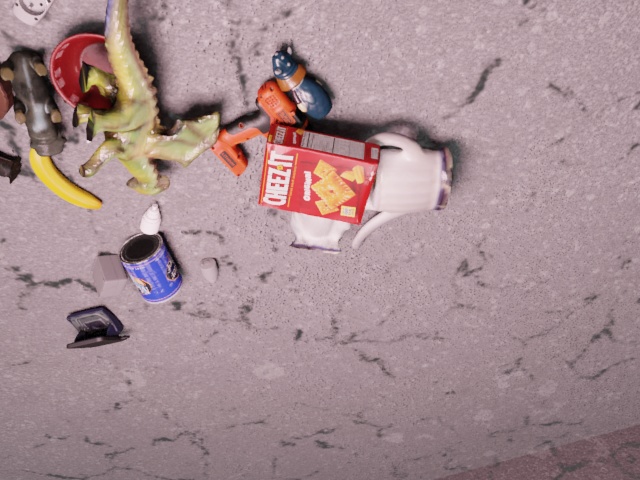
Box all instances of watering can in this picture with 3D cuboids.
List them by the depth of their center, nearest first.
[{"bbox_3d":[0.168,-0.097,1.122,0.224,0.106,0.339,-1,140,0],"label":"watering can"}]

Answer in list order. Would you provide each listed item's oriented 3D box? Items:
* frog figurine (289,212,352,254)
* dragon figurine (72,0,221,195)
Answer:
[{"bbox_3d":[0.003,-0.058,1.149,0.138,0.123,0.158,12,98,19],"label":"frog figurine"},{"bbox_3d":[-0.293,-0.218,0.911,0.243,0.124,0.402,1,140,-37],"label":"dragon figurine"}]
